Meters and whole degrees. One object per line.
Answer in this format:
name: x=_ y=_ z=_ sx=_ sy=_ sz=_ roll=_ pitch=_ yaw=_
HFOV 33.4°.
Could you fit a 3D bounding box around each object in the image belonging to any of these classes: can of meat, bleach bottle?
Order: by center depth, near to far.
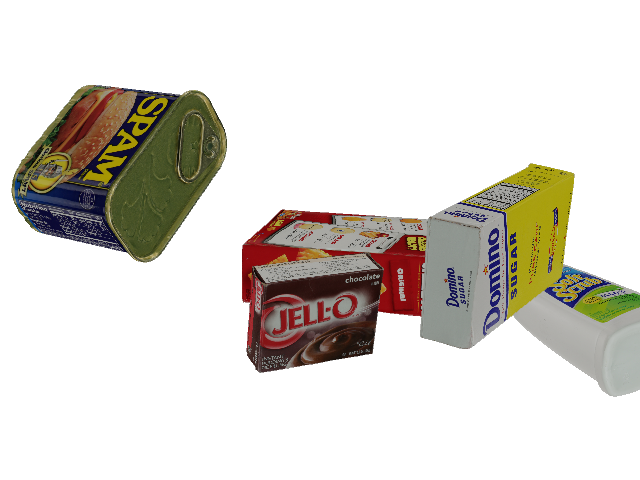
can of meat: x=-0.118 y=-0.043 z=0.619 sx=0.084 sy=0.102 sz=0.057 roll=11 pitch=-35 yaw=32
bleach bottle: x=0.232 y=0.064 z=1.028 sx=0.102 sy=0.068 sz=0.251 roll=-15 pitch=22 yaw=-22

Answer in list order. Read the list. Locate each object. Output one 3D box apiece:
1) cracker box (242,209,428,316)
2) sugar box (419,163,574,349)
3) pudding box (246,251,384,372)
cracker box: x=0.040 y=0.023 z=1.127 sx=0.214 sy=0.072 sz=0.164 roll=5 pitch=15 yaw=11
sugar box: x=0.135 y=0.008 z=0.794 sx=0.048 sy=0.093 sz=0.175 roll=13 pitch=23 yaw=28
pudding box: x=-0.006 y=0.061 z=0.926 sx=0.113 sy=0.090 sz=0.039 roll=-8 pitch=33 yaw=-23
